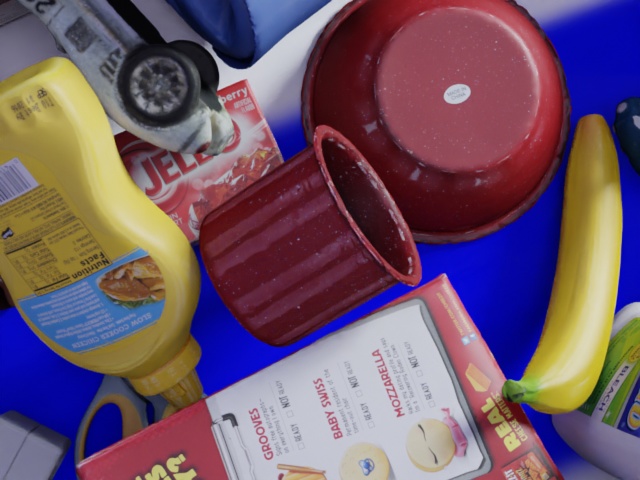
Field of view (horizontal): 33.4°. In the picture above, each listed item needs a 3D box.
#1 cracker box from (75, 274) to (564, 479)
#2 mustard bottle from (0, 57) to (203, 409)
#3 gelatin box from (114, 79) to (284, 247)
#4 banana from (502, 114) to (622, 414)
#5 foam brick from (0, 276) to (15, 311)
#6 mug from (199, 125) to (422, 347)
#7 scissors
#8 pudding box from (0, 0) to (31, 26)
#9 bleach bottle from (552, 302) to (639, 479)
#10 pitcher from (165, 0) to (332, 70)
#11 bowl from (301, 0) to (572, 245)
[{"bbox_3d":[0.009,0.139,0.548,0.213,0.072,0.164,-26,79,-15],"label":"cracker box"},{"bbox_3d":[-0.115,0.010,0.537,0.096,0.058,0.191,-23,113,20],"label":"mustard bottle"},{"bbox_3d":[-0.067,-0.038,0.595,0.089,0.030,0.073,-24,88,-8],"label":"gelatin box"},{"bbox_3d":[0.143,0.021,0.586,0.037,0.069,0.197,3,52,25],"label":"banana"},{"bbox_3d":[-0.202,0.007,0.567,0.051,0.053,0.078,-19,89,-7],"label":"foam brick"},{"bbox_3d":[-0.004,0.001,0.554,0.082,0.117,0.093,-32,87,18],"label":"mug"},{"bbox_3d":[-0.092,0.055,0.593,0.096,0.016,0.202,5,86,-7],"label":"scissors"},{"bbox_3d":[-0.192,-0.164,0.587,0.113,0.039,0.090,-26,90,-5],"label":"pudding box"},{"bbox_3d":[0.192,0.079,0.502,0.068,0.251,0.102,39,83,-2],"label":"bleach bottle"},{"bbox_3d":[0.013,-0.213,0.552,0.242,0.149,0.145,-38,116,-14],"label":"pitcher"},{"bbox_3d":[0.071,-0.079,0.600,0.162,0.055,0.162,0,86,-5],"label":"bowl"}]
